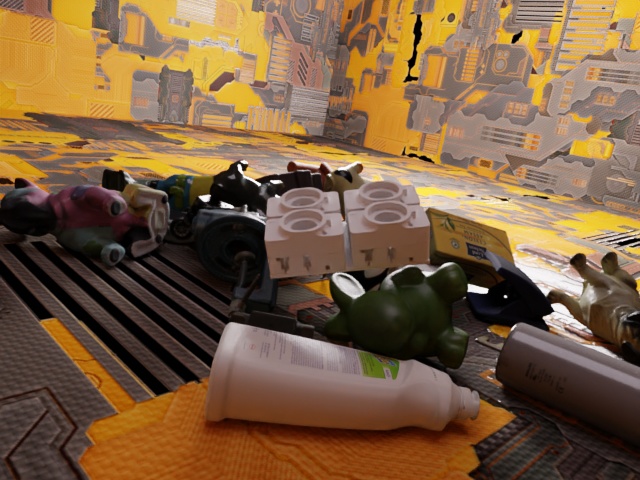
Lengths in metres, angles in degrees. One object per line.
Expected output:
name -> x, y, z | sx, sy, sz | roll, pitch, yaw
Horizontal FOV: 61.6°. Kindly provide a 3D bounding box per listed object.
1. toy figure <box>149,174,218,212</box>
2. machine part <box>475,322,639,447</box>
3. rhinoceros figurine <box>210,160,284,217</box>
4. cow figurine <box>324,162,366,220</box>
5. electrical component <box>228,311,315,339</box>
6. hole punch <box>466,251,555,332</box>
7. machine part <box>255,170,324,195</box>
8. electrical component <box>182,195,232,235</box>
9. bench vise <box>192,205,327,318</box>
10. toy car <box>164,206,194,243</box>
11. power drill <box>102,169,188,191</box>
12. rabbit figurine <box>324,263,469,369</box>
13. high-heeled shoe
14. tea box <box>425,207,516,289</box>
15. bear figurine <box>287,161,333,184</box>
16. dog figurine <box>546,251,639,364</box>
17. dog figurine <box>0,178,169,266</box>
toy figure -> -0.228, -0.085, 1.003 | 0.180, 0.089, 0.082 | 9, 38, 0
machine part -> 0.283, 0.153, 0.577 | 0.244, 0.079, 0.079 | 22, 19, 35
rhinoceros figurine -> -0.091, -0.059, 0.906 | 0.190, 0.073, 0.112 | 32, 16, -11
cow figurine -> 0.075, -0.061, 1.088 | 0.127, 0.085, 0.195 | -18, 69, -41
electrical component -> -0.058, 0.107, 0.609 | 0.102, 0.045, 0.078 | 11, -13, -3
hole punch -> 0.302, 0.079, 0.842 | 0.116, 0.092, 0.142 | 14, 12, 1
machine part -> -0.075, -0.089, 1.120 | 0.179, 0.056, 0.179 | -13, -11, -3
electrical component -> -0.160, -0.023, 0.901 | 0.115, 0.058, 0.134 | 37, 18, 10
bench vise -> -0.079, 0.027, 0.757 | 0.224, 0.128, 0.241 | 17, 35, -11
toy car -> -0.293, -0.035, 0.944 | 0.202, 0.056, 0.073 | 12, 21, -4
power drill -> -0.346, -0.106, 1.136 | 0.207, 0.086, 0.232 | 4, 4, -43
rabbit figurine -> 0.081, 0.079, 0.609 | 0.159, 0.121, 0.170 | 8, 1, 29
high-heeled shoe -> 0.100, 0.037, 0.832 | 0.086, 0.145, 0.248 | -24, -14, 35
tea box -> 0.250, 0.017, 0.939 | 0.169, 0.068, 0.098 | 14, 49, -21
bear figurine -> 0.010, -0.116, 1.316 | 0.132, 0.120, 0.196 | -4, 25, -29
dog figurine -> 0.474, 0.118, 0.823 | 0.172, 0.121, 0.191 | -2, 33, -26
dog figurine -> -0.372, -0.042, 0.832 | 0.219, 0.108, 0.191 | 12, 16, 19
